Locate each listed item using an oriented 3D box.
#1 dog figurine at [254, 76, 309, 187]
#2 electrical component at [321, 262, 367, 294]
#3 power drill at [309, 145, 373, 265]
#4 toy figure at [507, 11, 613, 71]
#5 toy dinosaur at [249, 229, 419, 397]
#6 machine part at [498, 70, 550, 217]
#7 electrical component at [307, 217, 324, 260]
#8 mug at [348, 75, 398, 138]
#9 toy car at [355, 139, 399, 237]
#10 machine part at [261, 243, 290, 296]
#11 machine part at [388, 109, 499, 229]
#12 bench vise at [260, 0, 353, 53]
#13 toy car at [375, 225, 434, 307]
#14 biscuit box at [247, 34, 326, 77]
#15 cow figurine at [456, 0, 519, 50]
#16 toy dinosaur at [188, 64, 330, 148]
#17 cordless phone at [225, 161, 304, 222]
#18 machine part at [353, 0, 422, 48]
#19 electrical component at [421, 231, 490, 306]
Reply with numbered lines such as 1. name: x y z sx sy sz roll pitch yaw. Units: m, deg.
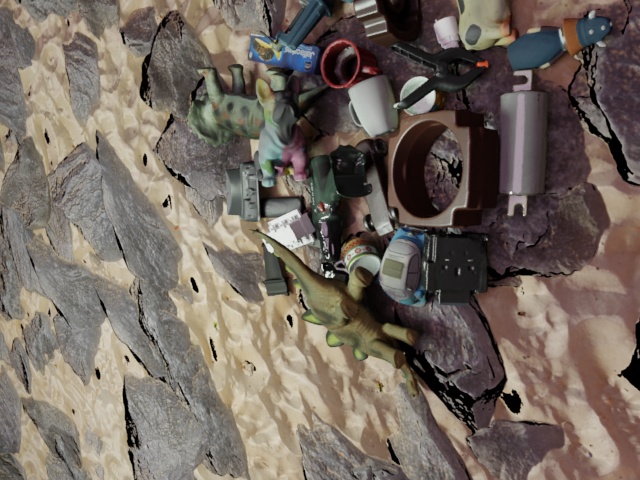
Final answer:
1. dog figurine: -0.086 -0.232 1.135 0.192 0.108 0.219 -130 35 -67
2. electrical component: 0.059 0.087 1.155 0.119 0.048 0.074 4 98 36
3. power drill: 0.037 -0.082 1.089 0.207 0.086 0.232 122 141 -70
4. toy figure: 0.382 -0.319 0.860 0.155 0.064 0.058 -12 51 32
5. toy dinosaur: 0.037 0.136 1.077 0.471 0.105 0.198 51 147 -3
6. machine part: 0.340 -0.160 0.899 0.079 0.079 0.243 6 98 36
7. electrical component: -0.002 -0.004 1.207 0.063 0.021 0.094 12 103 35
8. mug: 0.103 -0.256 1.066 0.110 0.081 0.107 -20 90 47
9. toy car: 0.116 -0.108 1.087 0.089 0.053 0.202 -24 77 41
10. machine part: -0.112 0.067 1.288 0.084 0.039 0.138 -5 94 42
11. machine part: 0.216 -0.123 0.957 0.202 0.087 0.200 6 97 57
12. bench vise: -0.007 -0.472 1.080 0.240 0.128 0.224 -51 57 10
13. toy car: 0.165 0.055 1.040 0.109 0.103 0.161 19 108 33
14. biscuit box: -0.066 -0.406 1.180 0.203 0.063 0.059 23 110 33
15. cow figurine: 0.268 -0.425 0.921 0.127 0.085 0.194 -4 94 31
16. toy dinosaur: -0.155 -0.297 1.234 0.405 0.131 0.192 16 122 26
17. cordless phone: -0.125 -0.114 1.262 0.184 0.088 0.146 1 95 25
18. machine part: 0.123 -0.437 0.973 0.056 0.179 0.179 -2 94 40
19. electrical component: 0.245 0.051 0.977 0.115 0.058 0.134 0 96 3
